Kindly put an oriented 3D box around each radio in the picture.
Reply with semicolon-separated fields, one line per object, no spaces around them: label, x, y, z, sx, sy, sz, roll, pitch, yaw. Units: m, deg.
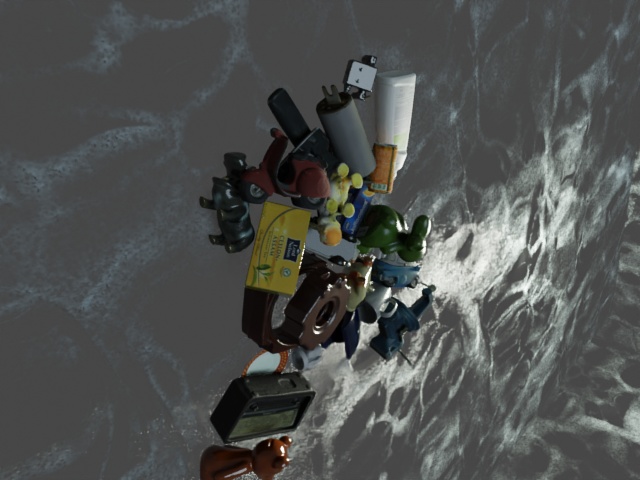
radio;-0.121;0.373;1.216;0.229;0.073;0.131;10;114;-49

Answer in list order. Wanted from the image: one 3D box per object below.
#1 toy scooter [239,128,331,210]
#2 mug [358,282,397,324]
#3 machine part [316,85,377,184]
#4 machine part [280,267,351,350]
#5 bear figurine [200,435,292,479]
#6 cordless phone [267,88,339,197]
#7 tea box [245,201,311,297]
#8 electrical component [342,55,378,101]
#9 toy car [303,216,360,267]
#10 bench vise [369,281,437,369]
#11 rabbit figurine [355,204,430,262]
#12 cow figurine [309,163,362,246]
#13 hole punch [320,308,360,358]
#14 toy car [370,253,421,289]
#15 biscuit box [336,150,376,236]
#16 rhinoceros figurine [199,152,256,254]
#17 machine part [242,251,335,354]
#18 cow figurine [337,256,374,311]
toy scooter;-0.054;-0.127;0.967;0.184;0.075;0.135;4;101;-32
mug;0.150;0.157;1.397;0.107;0.110;0.080;-45;133;-41
machine part;0.055;-0.209;1.097;0.079;0.079;0.242;-46;133;-21
machine part;-0.004;0.144;1.109;0.179;0.056;0.179;-39;146;-35
bear figurine;-0.158;0.499;1.173;0.196;0.120;0.131;-2;104;-3
cordless phone;-0.063;-0.187;1.044;0.146;0.089;0.184;-48;124;-18
tea box;-0.083;0.019;1.048;0.098;0.068;0.169;11;77;-6
electrical component;0.086;-0.342;1.140;0.078;0.045;0.102;6;102;-18
toy car;-0.002;-0.003;1.153;0.201;0.056;0.073;23;91;-25
bench vise;0.244;0.221;1.510;0.240;0.129;0.223;-41;133;-16
rabbit figurine;0.186;-0.013;1.245;0.170;0.159;0.121;31;61;-25
cow figurine;0.020;-0.067;1.095;0.068;0.098;0.167;25;75;-29
hole punch;0.064;0.218;1.346;0.116;0.092;0.142;-36;127;-34
toy car;0.191;0.067;1.397;0.161;0.109;0.102;7;96;-43
biscuit box;0.084;-0.108;1.231;0.059;0.063;0.202;25;89;-47
rhinoceros figurine;-0.156;-0.066;0.992;0.112;0.073;0.190;-22;123;-36
machine part;-0.065;0.135;1.172;0.201;0.087;0.201;-10;113;-43
cow figurine;0.085;0.100;1.271;0.195;0.086;0.127;-60;159;-62
